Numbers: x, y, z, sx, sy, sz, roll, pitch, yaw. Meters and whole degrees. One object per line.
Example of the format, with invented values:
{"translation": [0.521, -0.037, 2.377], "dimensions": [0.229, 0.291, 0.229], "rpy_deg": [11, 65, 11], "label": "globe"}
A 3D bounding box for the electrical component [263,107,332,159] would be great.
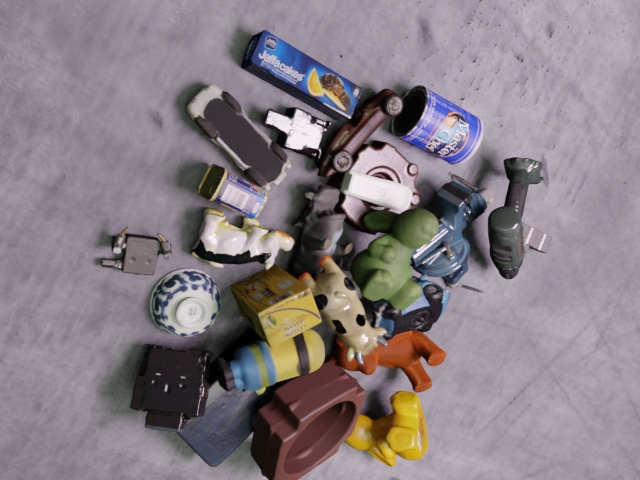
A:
{"translation": [-0.046, -0.189, 0.929], "dimensions": [0.119, 0.048, 0.074], "rpy_deg": [12, 95, -25], "label": "electrical component"}

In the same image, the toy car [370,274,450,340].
{"translation": [0.159, 0.119, 1.030], "dimensions": [0.162, 0.103, 0.109], "rpy_deg": [-13, 134, -19], "label": "toy car"}

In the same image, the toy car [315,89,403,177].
{"translation": [0.064, -0.192, 0.955], "dimensions": [0.202, 0.089, 0.053], "rpy_deg": [-47, 117, -7], "label": "toy car"}

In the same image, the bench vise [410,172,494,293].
{"translation": [0.263, 0.005, 1.075], "dimensions": [0.223, 0.129, 0.240], "rpy_deg": [-46, 136, -19], "label": "bench vise"}

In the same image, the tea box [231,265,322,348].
{"translation": [-0.079, 0.107, 0.910], "dimensions": [0.098, 0.170, 0.068], "rpy_deg": [-24, 108, -16], "label": "tea box"}

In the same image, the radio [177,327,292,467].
{"translation": [-0.153, 0.277, 0.969], "dimensions": [0.229, 0.073, 0.131], "rpy_deg": [-44, 113, -12], "label": "radio"}

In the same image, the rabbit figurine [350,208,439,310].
{"translation": [0.140, 0.013, 0.938], "dimensions": [0.121, 0.159, 0.170], "rpy_deg": [26, 112, -29], "label": "rabbit figurine"}

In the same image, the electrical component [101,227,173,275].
{"translation": [-0.291, 0.019, 0.866], "dimensions": [0.102, 0.045, 0.078], "rpy_deg": [15, 93, -26], "label": "electrical component"}

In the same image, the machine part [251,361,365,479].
{"translation": [-0.023, 0.331, 0.980], "dimensions": [0.201, 0.087, 0.200], "rpy_deg": [-21, 135, -38], "label": "machine part"}

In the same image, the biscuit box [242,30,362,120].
{"translation": [-0.030, -0.274, 0.911], "dimensions": [0.202, 0.063, 0.059], "rpy_deg": [23, 90, -26], "label": "biscuit box"}

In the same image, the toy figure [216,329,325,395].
{"translation": [-0.078, 0.203, 0.897], "dimensions": [0.180, 0.089, 0.082], "rpy_deg": [-17, 143, -26], "label": "toy figure"}

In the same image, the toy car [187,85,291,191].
{"translation": [-0.130, -0.167, 0.893], "dimensions": [0.073, 0.056, 0.201], "rpy_deg": [-48, 118, -6], "label": "toy car"}

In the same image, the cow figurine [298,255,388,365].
{"translation": [0.047, 0.130, 0.929], "dimensions": [0.085, 0.127, 0.194], "rpy_deg": [-34, 137, -7], "label": "cow figurine"}

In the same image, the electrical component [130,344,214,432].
{"translation": [-0.242, 0.242, 0.883], "dimensions": [0.115, 0.058, 0.134], "rpy_deg": [5, 74, 3], "label": "electrical component"}

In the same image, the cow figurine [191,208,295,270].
{"translation": [-0.130, 0.011, 0.923], "dimensions": [0.167, 0.068, 0.098], "rpy_deg": [16, 100, -22], "label": "cow figurine"}

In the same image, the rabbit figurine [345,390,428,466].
{"translation": [0.126, 0.385, 1.088], "dimensions": [0.173, 0.122, 0.162], "rpy_deg": [-7, 142, 16], "label": "rabbit figurine"}

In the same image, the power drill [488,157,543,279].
{"translation": [0.382, -0.045, 1.067], "dimensions": [0.231, 0.086, 0.207], "rpy_deg": [42, 68, -59], "label": "power drill"}

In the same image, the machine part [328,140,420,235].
{"translation": [0.104, -0.097, 1.011], "dimensions": [0.179, 0.056, 0.179], "rpy_deg": [-5, 103, -21], "label": "machine part"}

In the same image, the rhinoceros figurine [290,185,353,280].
{"translation": [-0.002, -0.003, 0.960], "dimensions": [0.073, 0.112, 0.190], "rpy_deg": [1, 113, -39], "label": "rhinoceros figurine"}

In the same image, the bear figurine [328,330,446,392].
{"translation": [0.124, 0.229, 1.050], "dimensions": [0.196, 0.132, 0.120], "rpy_deg": [-3, 126, -30], "label": "bear figurine"}
